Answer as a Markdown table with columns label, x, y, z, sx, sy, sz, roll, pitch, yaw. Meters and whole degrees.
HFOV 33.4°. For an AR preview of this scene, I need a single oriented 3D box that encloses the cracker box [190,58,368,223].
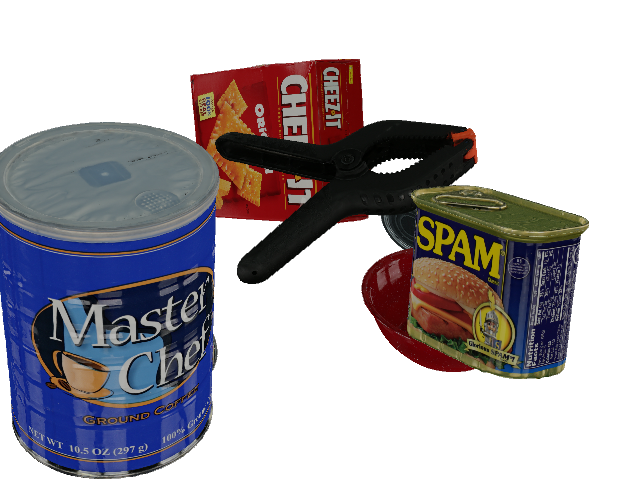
| label | x | y | z | sx | sy | sz | roll | pitch | yaw |
| --- | --- | --- | --- | --- | --- | --- | --- | --- | --- |
| cracker box | -0.049 | -0.104 | 1.138 | 0.071 | 0.164 | 0.214 | -10 | 9 | -40 |

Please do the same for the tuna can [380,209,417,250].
| label | x | y | z | sx | sy | sz | roll | pitch | yaw |
| --- | --- | --- | --- | --- | --- | --- | --- | --- | --- |
| tuna can | 0.112 | -0.024 | 1.227 | 0.086 | 0.086 | 0.033 | 0 | 36 | 48 |

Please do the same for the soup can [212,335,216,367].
| label | x | y | z | sx | sy | sz | roll | pitch | yaw |
| --- | --- | --- | --- | --- | --- | --- | --- | --- | --- |
| soup can | -0.137 | 0.097 | 0.827 | 0.069 | 0.068 | 0.102 | 0 | 15 | 30 |

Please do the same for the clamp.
| label | x | y | z | sx | sy | sz | roll | pitch | yaw |
| --- | --- | --- | --- | --- | --- | --- | --- | --- | --- |
| clamp | 0.020 | -0.042 | 0.830 | 0.210 | 0.164 | 0.036 | -9 | -44 | 5 |

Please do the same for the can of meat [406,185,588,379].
| label | x | y | z | sx | sy | sz | roll | pitch | yaw |
| --- | --- | --- | --- | --- | --- | --- | --- | --- | --- |
| can of meat | 0.093 | 0.021 | 0.589 | 0.057 | 0.084 | 0.102 | -8 | 19 | -33 |

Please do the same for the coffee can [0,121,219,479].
| label | x | y | z | sx | sy | sz | roll | pitch | yaw |
| --- | --- | --- | --- | --- | --- | --- | --- | --- | --- |
| coffee can | -0.101 | 0.028 | 0.514 | 0.103 | 0.140 | 0.103 | 3 | 32 | -2 |

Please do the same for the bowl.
| label | x | y | z | sx | sy | sz | roll | pitch | yaw |
| --- | --- | --- | --- | --- | --- | --- | --- | --- | --- |
| bowl | 0.115 | 0.069 | 0.963 | 0.162 | 0.055 | 0.162 | 3 | 32 | -2 |
